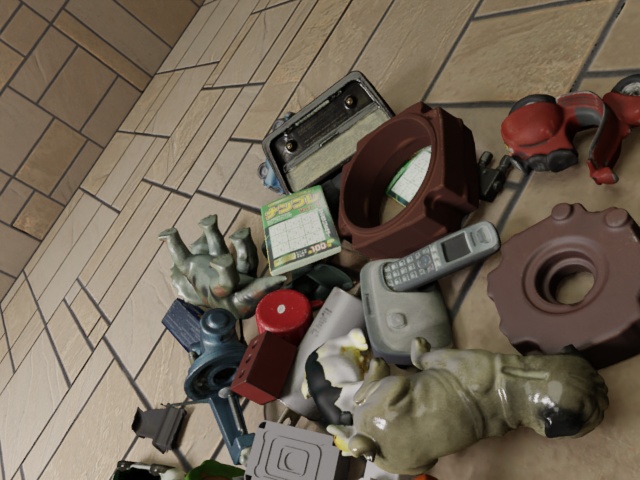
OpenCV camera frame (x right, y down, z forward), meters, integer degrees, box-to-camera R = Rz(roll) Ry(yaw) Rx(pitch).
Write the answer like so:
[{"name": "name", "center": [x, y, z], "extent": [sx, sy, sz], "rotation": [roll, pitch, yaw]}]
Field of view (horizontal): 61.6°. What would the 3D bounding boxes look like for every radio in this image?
[{"name": "radio", "center": [0.019, -0.179, 0.941], "extent": [0.230, 0.073, 0.131], "rotation": [-33, 78, 16]}]

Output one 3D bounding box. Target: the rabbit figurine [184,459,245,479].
[{"name": "rabbit figurine", "center": [-0.149, 0.383, 0.683], "extent": [0.159, 0.121, 0.170], "rotation": [5, 86, 54]}]

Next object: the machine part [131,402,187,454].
[{"name": "machine part", "center": [-0.293, 0.334, 0.966], "extent": [0.139, 0.039, 0.084], "rotation": [-10, 59, 44]}]

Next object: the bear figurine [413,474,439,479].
[{"name": "bear figurine", "center": [0.096, 0.334, 0.464], "extent": [0.120, 0.132, 0.195], "rotation": [18, 107, 20]}]

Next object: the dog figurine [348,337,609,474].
[{"name": "dog figurine", "center": [0.138, 0.157, 0.486], "extent": [0.172, 0.121, 0.191], "rotation": [-38, 14, -36]}]

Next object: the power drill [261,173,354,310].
[{"name": "power drill", "center": [-0.002, -0.003, 0.878], "extent": [0.232, 0.086, 0.207], "rotation": [-36, 43, 24]}]

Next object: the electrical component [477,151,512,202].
[{"name": "electrical component", "center": [0.219, -0.077, 0.730], "extent": [0.094, 0.021, 0.063], "rotation": [-57, 35, -4]}]

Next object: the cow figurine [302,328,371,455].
[{"name": "cow figurine", "center": [0.029, 0.185, 0.616], "extent": [0.098, 0.068, 0.167], "rotation": [-18, 35, 1]}]

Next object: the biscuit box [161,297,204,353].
[{"name": "biscuit box", "center": [-0.233, 0.171, 1.016], "extent": [0.203, 0.059, 0.063], "rotation": [23, 81, 54]}]

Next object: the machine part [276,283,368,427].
[{"name": "machine part", "center": [0.009, 0.152, 0.730], "extent": [0.079, 0.079, 0.243], "rotation": [24, 80, 55]}]

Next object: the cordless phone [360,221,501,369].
[{"name": "cordless phone", "center": [0.144, 0.064, 0.648], "extent": [0.184, 0.088, 0.147], "rotation": [-30, 40, 24]}]

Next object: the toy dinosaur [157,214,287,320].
[{"name": "toy dinosaur", "center": [-0.165, 0.072, 0.943], "extent": [0.131, 0.191, 0.405], "rotation": [-31, 35, -23]}]

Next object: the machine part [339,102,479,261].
[{"name": "machine part", "center": [0.118, -0.080, 0.767], "extent": [0.201, 0.087, 0.201], "rotation": [-26, 50, 43]}]

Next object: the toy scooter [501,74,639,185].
[{"name": "toy scooter", "center": [0.297, -0.116, 0.630], "extent": [0.184, 0.075, 0.135], "rotation": [-6, 58, 42]}]

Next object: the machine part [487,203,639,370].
[{"name": "machine part", "center": [0.258, 0.046, 0.549], "extent": [0.179, 0.056, 0.179], "rotation": [-30, 42, 32]}]

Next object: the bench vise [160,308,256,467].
[{"name": "bench vise", "center": [-0.138, 0.226, 0.780], "extent": [0.241, 0.129, 0.223], "rotation": [59, 139, 41]}]

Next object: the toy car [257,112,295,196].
[{"name": "toy car", "center": [-0.044, -0.161, 1.049], "extent": [0.103, 0.109, 0.161], "rotation": [22, 86, 37]}]

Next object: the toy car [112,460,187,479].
[{"name": "toy car", "center": [-0.290, 0.407, 0.886], "extent": [0.202, 0.056, 0.073], "rotation": [-18, 54, 42]}]
